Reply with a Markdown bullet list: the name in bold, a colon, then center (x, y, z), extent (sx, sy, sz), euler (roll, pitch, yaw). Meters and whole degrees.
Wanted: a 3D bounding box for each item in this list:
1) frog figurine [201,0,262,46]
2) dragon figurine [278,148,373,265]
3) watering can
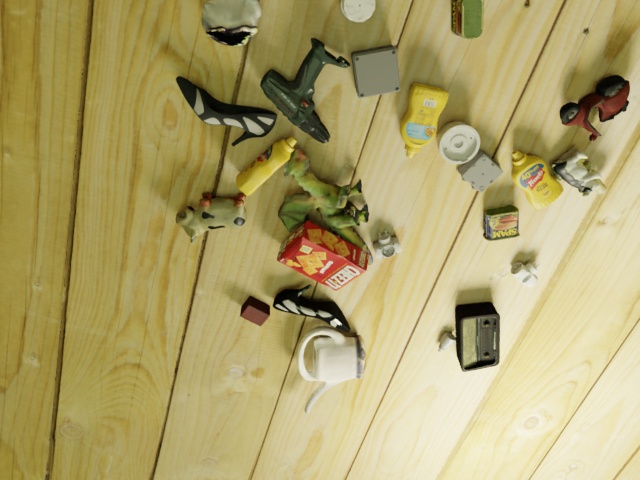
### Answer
- **frog figurine**: center (-0.205, -0.537, 1.186), extent (0.137, 0.122, 0.160), euler (-6, 82, 9)
- **dragon figurine**: center (0.004, -0.073, 1.444), extent (0.242, 0.125, 0.401), euler (-2, 126, 18)
- **watering can**: center (0.038, 0.422, 1.680), extent (0.224, 0.106, 0.341), euler (-2, 116, -4)
